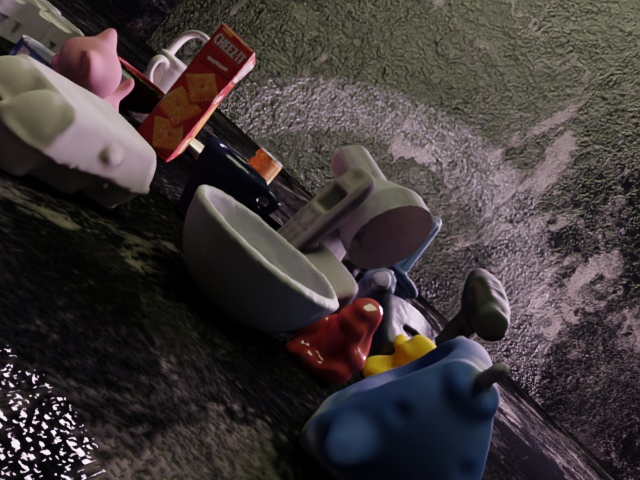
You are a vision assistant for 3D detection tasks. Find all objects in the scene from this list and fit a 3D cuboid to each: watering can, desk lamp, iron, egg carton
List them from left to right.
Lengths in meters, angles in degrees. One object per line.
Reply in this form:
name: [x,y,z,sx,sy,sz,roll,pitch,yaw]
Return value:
egg carton: [-0.207,-0.085,0.470,0.107,0.069,0.151,44,6,22]
watering can: [-0.294,-0.346,1.186,0.101,0.194,0.173,41,6,-10]
desk lamp: [0.024,-0.021,0.793,0.118,0.213,0.202,35,9,-49]
iron: [0.081,0.126,0.452,0.118,0.141,0.259,42,6,7]

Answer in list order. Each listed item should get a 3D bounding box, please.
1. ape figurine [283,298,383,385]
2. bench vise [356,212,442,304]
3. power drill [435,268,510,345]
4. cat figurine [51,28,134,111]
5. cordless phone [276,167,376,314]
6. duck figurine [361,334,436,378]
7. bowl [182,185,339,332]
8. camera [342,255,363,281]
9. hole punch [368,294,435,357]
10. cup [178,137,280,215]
ape figurine: [0.023,0.093,0.558,0.076,0.092,0.077,35,9,-47]
bench vise: [0.131,0.051,0.937,0.122,0.219,0.207,41,6,-10]
power drill: [0.228,0.143,0.954,0.076,0.208,0.229,41,6,-4]
cat figurine: [-0.239,-0.165,0.604,0.067,0.117,0.128,42,6,7]
cordless phone: [0.006,0.002,0.650,0.094,0.185,0.147,36,8,-42]
duck figurine: [0.106,0.154,0.676,0.078,0.086,0.104,38,7,-34]
bowl: [-0.066,0.030,0.523,0.167,0.074,0.167,41,6,-5]
camera: [0.089,0.070,1.103,0.136,0.100,0.144,45,7,30]
hole punch: [0.113,0.143,0.779,0.109,0.091,0.101,39,6,-21]
cup: [-0.117,-0.054,0.704,0.118,0.095,0.091,41,6,-4]
